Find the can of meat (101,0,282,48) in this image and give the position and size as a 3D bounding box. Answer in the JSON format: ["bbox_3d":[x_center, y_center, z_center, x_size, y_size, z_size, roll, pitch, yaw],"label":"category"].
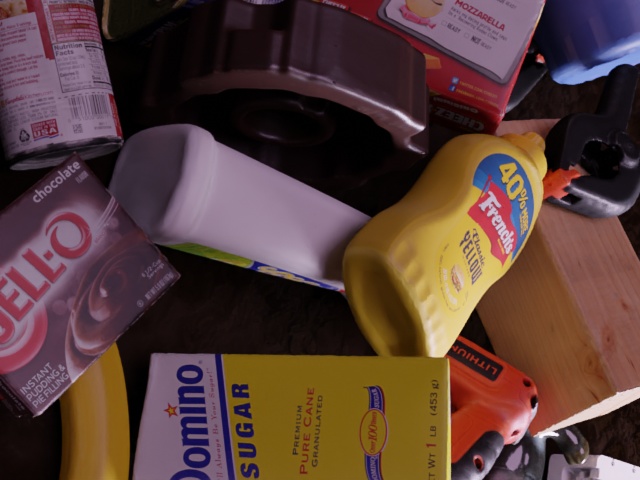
[{"bbox_3d":[-0.071,-0.146,0.652,0.083,0.102,0.057,12,74,-38],"label":"can of meat"}]

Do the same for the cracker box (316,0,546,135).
[{"bbox_3d":[0.079,-0.195,0.731,0.164,0.072,0.213,21,78,4],"label":"cracker box"}]

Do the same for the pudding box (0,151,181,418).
[{"bbox_3d":[-0.144,0.023,0.561,0.090,0.039,0.113,52,57,-14],"label":"pudding box"}]

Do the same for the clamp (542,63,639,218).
[{"bbox_3d":[0.218,-0.054,0.770,0.120,0.039,0.171,50,50,6],"label":"clamp"}]

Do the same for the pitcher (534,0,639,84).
[{"bbox_3d":[0.208,-0.256,0.844,0.144,0.149,0.243,-14,84,-55],"label":"pitcher"}]

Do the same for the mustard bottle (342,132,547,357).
[{"bbox_3d":[0.091,-0.011,0.673,0.191,0.058,0.096,-46,127,-36],"label":"mustard bottle"}]

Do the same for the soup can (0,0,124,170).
[{"bbox_3d":[-0.153,-0.096,0.601,0.068,0.069,0.102,-13,90,-38],"label":"soup can"}]

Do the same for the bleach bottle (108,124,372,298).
[{"bbox_3d":[-0.004,0.001,0.676,0.250,0.103,0.068,21,81,-34],"label":"bleach bottle"}]

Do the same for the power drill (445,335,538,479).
[{"bbox_3d":[0.043,0.130,0.685,0.184,0.057,0.187,32,46,15],"label":"power drill"}]

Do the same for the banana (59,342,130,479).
[{"bbox_3d":[-0.135,0.104,0.591,0.069,0.037,0.198,23,61,-51],"label":"banana"}]

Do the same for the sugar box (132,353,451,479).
[{"bbox_3d":[-0.014,0.113,0.607,0.048,0.176,0.093,73,18,-63],"label":"sugar box"}]

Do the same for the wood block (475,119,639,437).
[{"bbox_3d":[0.168,0.023,0.773,0.090,0.091,0.206,-7,67,-38],"label":"wood block"}]

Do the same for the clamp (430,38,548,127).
[{"bbox_3d":[0.103,-0.132,0.821,0.209,0.036,0.164,6,72,-37],"label":"clamp"}]
